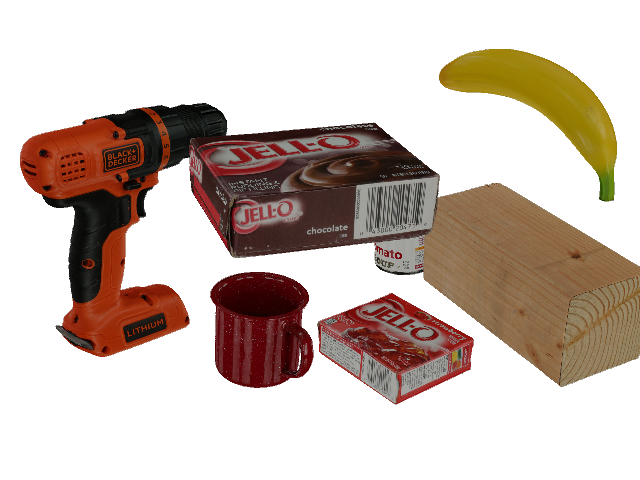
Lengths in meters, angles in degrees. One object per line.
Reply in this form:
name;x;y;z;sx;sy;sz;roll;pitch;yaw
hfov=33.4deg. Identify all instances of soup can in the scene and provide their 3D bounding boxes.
soup can;0.097;-0.019;1.241;0.068;0.102;0.068;0;24;0

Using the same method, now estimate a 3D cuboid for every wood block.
wood block;0.188;0.032;0.969;0.090;0.090;0.206;-15;31;-25

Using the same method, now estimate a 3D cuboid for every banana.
banana;0.165;-0.110;0.834;0.037;0.070;0.198;3;32;-43

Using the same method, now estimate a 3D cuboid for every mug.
mug;-0.051;0.091;1.014;0.117;0.081;0.093;24;32;36

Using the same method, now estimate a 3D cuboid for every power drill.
power drill;-0.149;-0.013;0.861;0.184;0.188;0.057;-18;26;-40

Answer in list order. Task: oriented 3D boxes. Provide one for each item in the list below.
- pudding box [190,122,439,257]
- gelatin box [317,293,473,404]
pudding box;-0.006;-0.030;0.568;0.113;0.039;0.090;-5;26;-19
gelatin box;0.052;0.074;0.764;0.073;0.030;0.089;-18;32;-34
